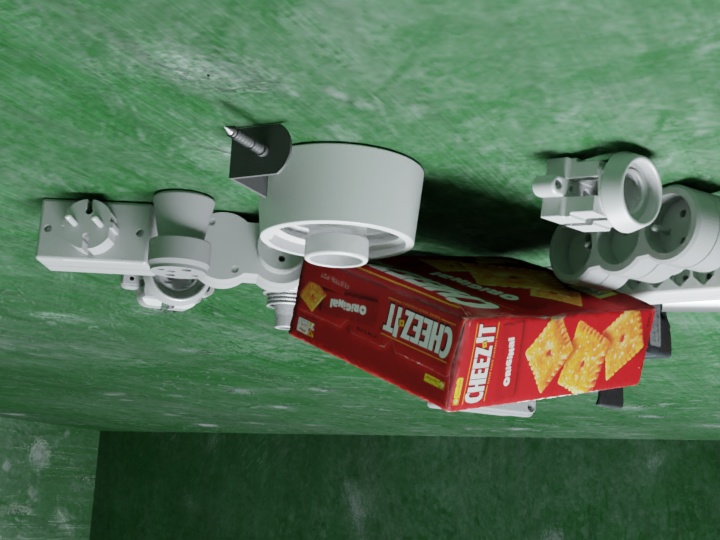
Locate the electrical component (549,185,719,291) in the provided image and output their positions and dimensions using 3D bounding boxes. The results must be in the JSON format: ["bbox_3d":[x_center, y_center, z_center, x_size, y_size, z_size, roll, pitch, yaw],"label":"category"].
[{"bbox_3d":[0.204,-0.017,0.743,0.074,0.052,0.138,11,165,-31],"label":"electrical component"}]

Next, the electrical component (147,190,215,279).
[{"bbox_3d":[-0.128,-0.025,0.772,0.045,0.055,0.045,3,167,1],"label":"electrical component"}]

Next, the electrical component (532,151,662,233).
[{"bbox_3d":[0.146,-0.046,0.646,0.066,0.048,0.055,14,171,-40],"label":"electrical component"}]

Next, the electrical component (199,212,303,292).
[{"bbox_3d":[-0.059,-0.015,0.808,0.138,0.052,0.073,5,167,-7],"label":"electrical component"}]

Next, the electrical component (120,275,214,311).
[{"bbox_3d":[-0.157,0.004,0.903,0.078,0.058,0.057,8,169,-21],"label":"electrical component"}]

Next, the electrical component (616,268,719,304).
[{"bbox_3d":[0.249,0.002,0.830,0.083,0.047,0.076,-5,165,33],"label":"electrical component"}]

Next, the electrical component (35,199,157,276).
[{"bbox_3d":[-0.195,-0.029,0.789,0.083,0.047,0.075,3,166,2],"label":"electrical component"}]

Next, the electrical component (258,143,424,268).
[{"bbox_3d":[-0.014,-0.035,0.690,0.108,0.060,0.108,3,167,1],"label":"electrical component"}]

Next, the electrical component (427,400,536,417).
[{"bbox_3d":[0.131,0.097,1.139,0.109,0.108,0.056,10,168,-31],"label":"electrical component"}]

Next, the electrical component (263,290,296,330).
[{"bbox_3d":[-0.064,0.021,0.945,0.048,0.062,0.048,3,167,1],"label":"electrical component"}]

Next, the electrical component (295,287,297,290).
[{"bbox_3d":[-0.073,-0.008,0.868,0.078,0.040,0.040,11,165,-33],"label":"electrical component"}]
